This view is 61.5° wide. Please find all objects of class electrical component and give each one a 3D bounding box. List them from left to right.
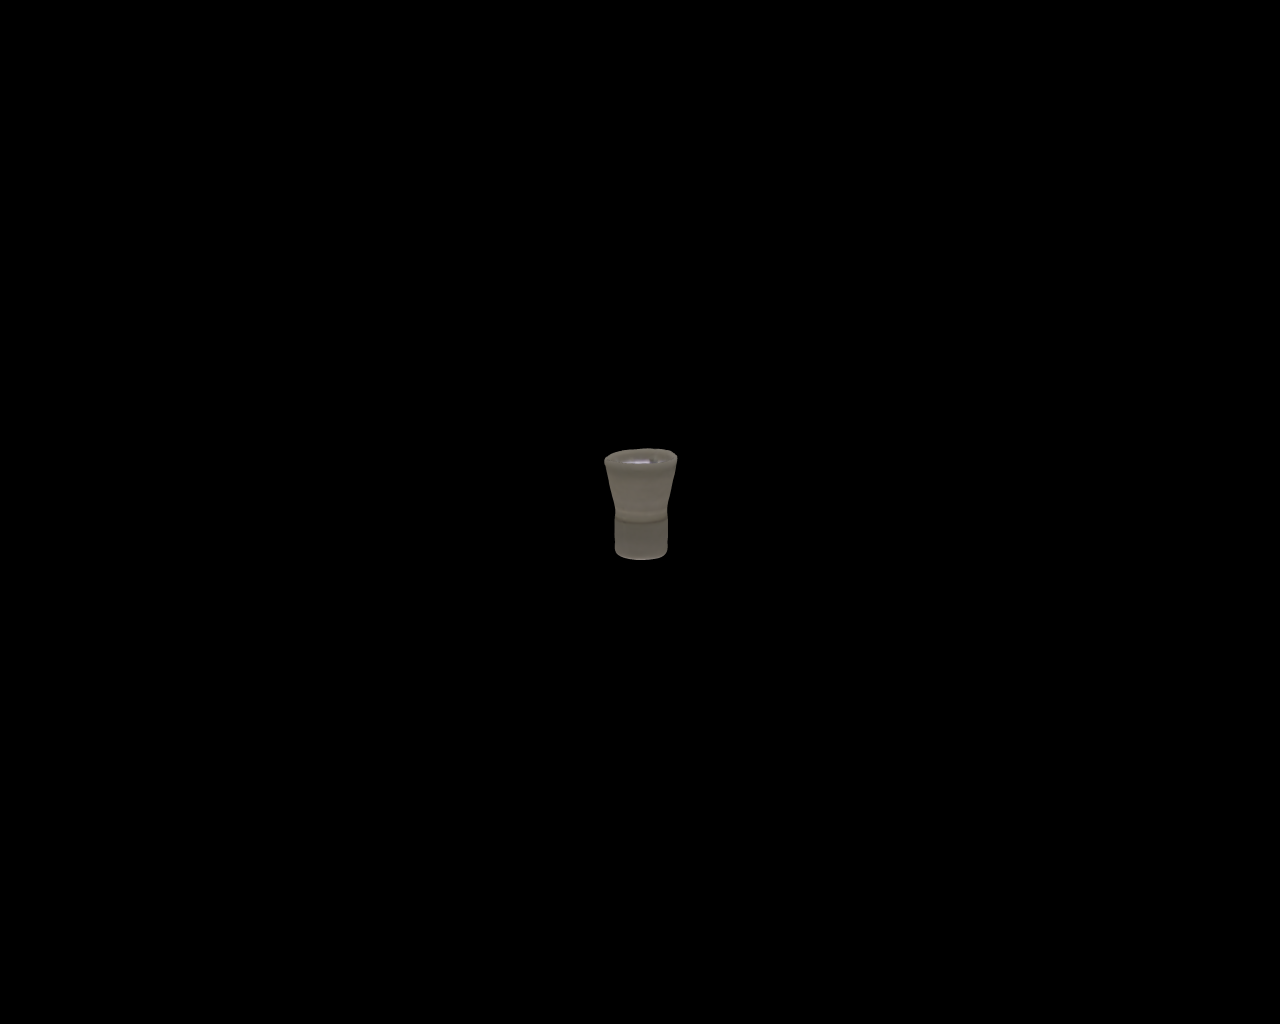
[{"bbox_3d":[0.001,-0.003,0.650,0.044,0.065,0.044,0,15,0],"label":"electrical component"}]
